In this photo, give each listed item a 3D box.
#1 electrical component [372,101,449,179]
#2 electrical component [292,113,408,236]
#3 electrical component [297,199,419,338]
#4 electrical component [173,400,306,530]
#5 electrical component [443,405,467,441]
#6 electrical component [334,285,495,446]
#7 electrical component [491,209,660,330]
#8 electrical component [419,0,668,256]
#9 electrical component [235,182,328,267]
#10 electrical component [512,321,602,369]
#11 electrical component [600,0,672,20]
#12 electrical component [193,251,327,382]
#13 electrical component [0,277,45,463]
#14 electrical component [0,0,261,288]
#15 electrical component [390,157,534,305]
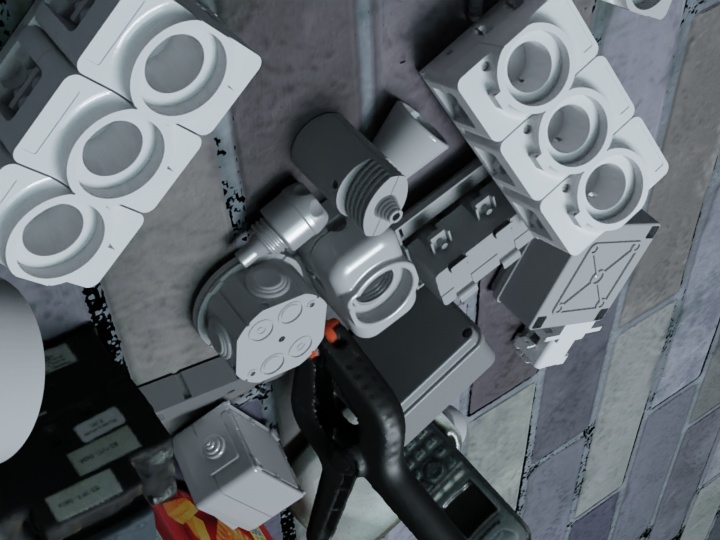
[{"bbox_3d":[0.019,-0.070,0.691,0.065,0.044,0.044,-47,146,14],"label":"electrical component"},{"bbox_3d":[-0.002,-0.055,0.649,0.043,0.081,0.043,-27,142,-23],"label":"electrical component"},{"bbox_3d":[0.000,0.000,0.729,0.054,0.059,0.095,-37,145,-10],"label":"electrical component"},{"bbox_3d":[-0.094,0.143,0.780,0.061,0.061,0.096,-35,146,6],"label":"electrical component"},{"bbox_3d":[0.063,0.140,0.955,0.055,0.045,0.045,13,117,-51],"label":"electrical component"},{"bbox_3d":[0.037,0.070,0.825,0.113,0.078,0.057,-43,149,0],"label":"electrical component"},{"bbox_3d":[0.181,-0.010,0.904,0.109,0.056,0.108,-4,130,-43],"label":"electrical component"},{"bbox_3d":[0.123,-0.094,0.692,0.089,0.062,0.150,-42,117,-5],"label":"electrical component"},{"bbox_3d":[-0.051,-0.025,0.673,0.061,0.035,0.035,-39,146,-2],"label":"electrical component"},{"bbox_3d":[0.175,0.054,0.980,0.081,0.042,0.063,-6,135,-41],"label":"electrical component"},{"bbox_3d":[0.130,-0.214,0.614,0.186,0.060,0.105,0,116,-46],"label":"electrical component"},{"bbox_3d":[-0.064,0.029,0.703,0.080,0.051,0.080,-26,142,-23],"label":"electrical component"},{"bbox_3d":[-0.204,0.051,0.539,0.060,0.108,0.108,4,124,-55],"label":"electrical component"},{"bbox_3d":[-0.129,-0.070,0.521,0.150,0.061,0.089,-51,145,11],"label":"electrical component"},{"bbox_3d":[0.087,-0.036,0.775,0.121,0.063,0.078,-37,145,-9],"label":"electrical component"}]
